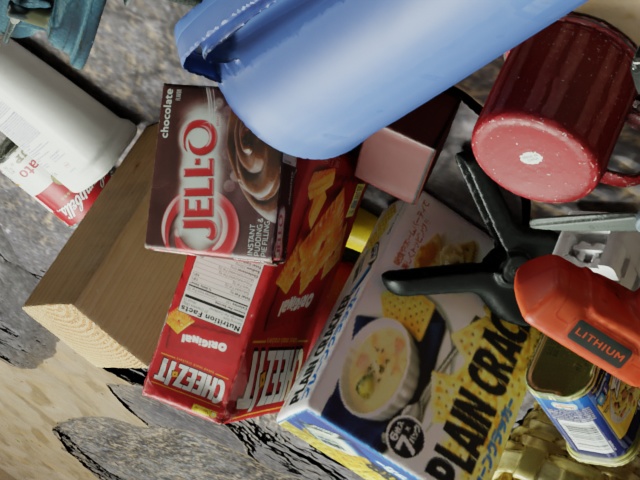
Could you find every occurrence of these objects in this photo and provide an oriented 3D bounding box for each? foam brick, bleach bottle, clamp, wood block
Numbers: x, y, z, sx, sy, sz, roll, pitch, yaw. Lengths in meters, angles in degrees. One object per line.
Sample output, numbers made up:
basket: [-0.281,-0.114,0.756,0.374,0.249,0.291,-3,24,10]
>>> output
foam brick: [0.062,-0.073,0.766,0.051,0.053,0.078,25,152,6]
bleach bottle: [-0.289,-0.148,0.956,0.250,0.068,0.103,41,151,-18]
clamp: [0.142,0.007,0.814,0.171,0.120,0.039,18,-161,-21]
wood block: [-0.151,0.000,0.922,0.090,0.206,0.090,-7,137,49]

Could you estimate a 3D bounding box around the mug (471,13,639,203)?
mug: [0.153,-0.071,0.651,0.117,0.081,0.093,28,153,1]

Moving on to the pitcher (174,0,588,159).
pitcher: [0.042,-0.139,0.578,0.145,0.149,0.243,41,148,-18]

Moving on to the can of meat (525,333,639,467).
can of meat: [0.195,0.093,0.751,0.058,0.102,0.084,1,141,43]

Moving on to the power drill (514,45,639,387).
power drill: [0.198,-0.009,0.598,0.184,0.057,0.188,32,126,-16]

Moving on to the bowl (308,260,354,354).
bowl: [-0.014,0.069,0.978,0.055,0.162,0.162,46,150,-10]

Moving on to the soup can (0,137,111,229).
soup can: [-0.265,-0.069,1.063,0.102,0.068,0.069,43,150,-26]

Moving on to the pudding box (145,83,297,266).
pudding box: [-0.063,-0.044,0.702,0.090,0.113,0.039,6,177,16]

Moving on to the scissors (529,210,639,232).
scissors: [0.217,-0.024,0.683,0.202,0.016,0.096,11,147,34]

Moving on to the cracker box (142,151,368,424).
cracker box: [-0.038,0.023,0.797,0.072,0.214,0.164,19,180,17]

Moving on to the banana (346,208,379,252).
banana: [-0.016,-0.013,0.951,0.198,0.037,0.069,-1,131,31]
